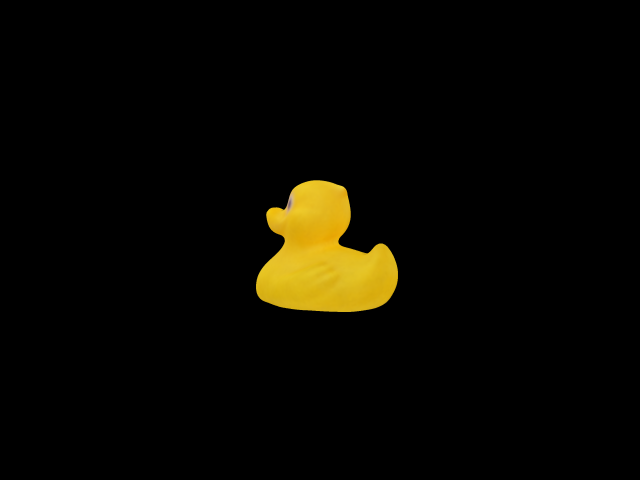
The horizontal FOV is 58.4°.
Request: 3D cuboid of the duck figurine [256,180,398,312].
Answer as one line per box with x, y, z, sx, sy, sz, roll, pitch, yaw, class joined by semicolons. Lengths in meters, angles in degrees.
0.004;0.001;0.400;0.104;0.086;0.078;4;7;30;duck figurine
